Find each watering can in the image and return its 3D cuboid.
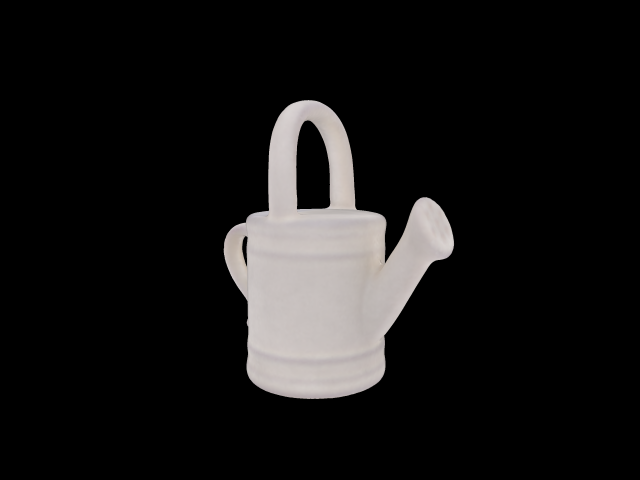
[{"bbox_3d":[0.005,0.001,0.402,0.172,0.194,0.101,1,7,11],"label":"watering can"}]
